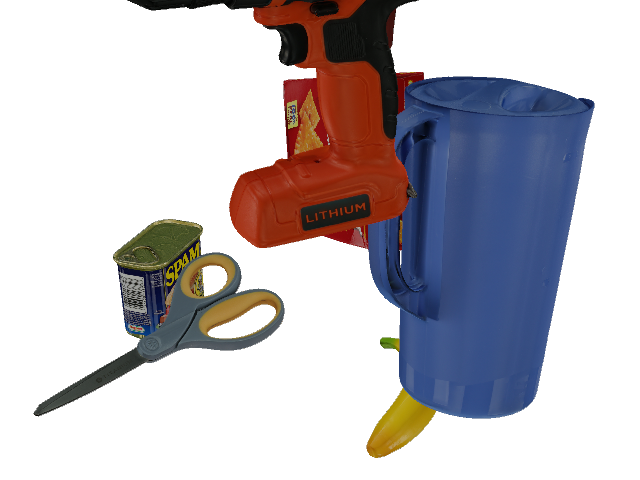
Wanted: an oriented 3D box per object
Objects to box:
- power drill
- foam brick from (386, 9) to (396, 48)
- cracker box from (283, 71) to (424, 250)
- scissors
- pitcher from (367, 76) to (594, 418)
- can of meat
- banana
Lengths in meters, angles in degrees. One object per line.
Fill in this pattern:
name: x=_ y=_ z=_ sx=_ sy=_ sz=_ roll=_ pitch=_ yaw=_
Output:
power drill: x=-0.014 y=-0.090 z=0.574 sx=0.184 sy=0.188 sz=0.057 roll=-12 pitch=37 yaw=-18
foam brick: x=0.032 y=-0.186 z=0.879 sx=0.053 sy=0.078 sz=0.051 roll=17 pitch=47 yaw=13
cracker box: x=0.030 y=-0.083 z=1.068 sx=0.072 sy=0.164 sz=0.214 roll=-7 pitch=10 yaw=-20
scissors: x=-0.126 y=0.064 z=0.805 sx=0.201 sy=0.096 sz=0.016 roll=-15 pitch=-35 yaw=-19
pitcher: x=0.111 y=0.006 z=0.788 sx=0.149 sy=0.243 sz=0.145 roll=6 pitch=19 yaw=7
can of meat: x=-0.154 y=0.039 z=1.042 sx=0.057 sy=0.084 sz=0.102 roll=9 pitch=27 yaw=20
banana: x=0.086 y=0.142 z=1.014 sx=0.070 sy=0.037 sz=0.197 roll=-23 pitch=18 yaw=17
